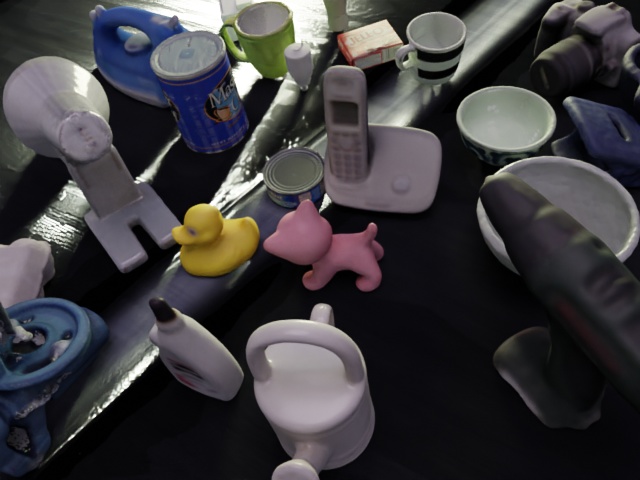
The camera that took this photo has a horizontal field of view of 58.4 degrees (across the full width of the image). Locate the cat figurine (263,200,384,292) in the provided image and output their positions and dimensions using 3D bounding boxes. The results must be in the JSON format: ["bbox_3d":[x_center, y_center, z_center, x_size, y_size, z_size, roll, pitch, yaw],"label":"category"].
[{"bbox_3d":[0.006,0.002,0.646,0.127,0.118,0.067,-3,53,8],"label":"cat figurine"}]

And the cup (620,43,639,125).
[{"bbox_3d":[0.421,-0.184,0.732,0.091,0.095,0.118,27,62,26],"label":"cup"}]

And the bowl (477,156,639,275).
[{"bbox_3d":[0.258,-0.010,0.641,0.167,0.075,0.167,-4,53,6],"label":"bowl"}]

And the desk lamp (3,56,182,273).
[{"bbox_3d":[-0.279,-0.101,0.710,0.118,0.214,0.202,-36,56,-17],"label":"desk lamp"}]

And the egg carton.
[{"bbox_3d":[-0.386,0.067,0.692,0.107,0.069,0.150,-7,53,4],"label":"egg carton"}]

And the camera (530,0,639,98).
[{"bbox_3d":[0.355,-0.271,0.804,0.137,0.101,0.142,-31,55,-14],"label":"camera"}]

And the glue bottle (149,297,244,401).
[{"bbox_3d":[-0.130,0.102,0.558,0.078,0.173,0.037,12,56,18],"label":"glue bottle"}]

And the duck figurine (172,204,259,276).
[{"bbox_3d":[-0.129,-0.010,0.697,0.104,0.086,0.077,-20,53,-6],"label":"duck figurine"}]

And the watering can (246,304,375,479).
[{"bbox_3d":[-0.005,0.132,0.502,0.101,0.194,0.172,-17,53,-3],"label":"watering can"}]

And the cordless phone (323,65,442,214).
[{"bbox_3d":[0.072,-0.120,0.684,0.147,0.185,0.094,6,55,14],"label":"cordless phone"}]

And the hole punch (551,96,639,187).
[{"bbox_3d":[0.349,-0.123,0.700,0.101,0.091,0.108,-9,53,3],"label":"hole punch"}]

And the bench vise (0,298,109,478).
[{"bbox_3d":[-0.301,0.121,0.542,0.121,0.220,0.207,0,53,10],"label":"bench vise"}]

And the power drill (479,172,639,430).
[{"bbox_3d":[0.212,0.074,0.501,0.076,0.209,0.229,-30,54,-13],"label":"power drill"}]

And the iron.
[{"bbox_3d":[-0.294,-0.315,0.918,0.257,0.142,0.119,19,59,22],"label":"iron"}]
